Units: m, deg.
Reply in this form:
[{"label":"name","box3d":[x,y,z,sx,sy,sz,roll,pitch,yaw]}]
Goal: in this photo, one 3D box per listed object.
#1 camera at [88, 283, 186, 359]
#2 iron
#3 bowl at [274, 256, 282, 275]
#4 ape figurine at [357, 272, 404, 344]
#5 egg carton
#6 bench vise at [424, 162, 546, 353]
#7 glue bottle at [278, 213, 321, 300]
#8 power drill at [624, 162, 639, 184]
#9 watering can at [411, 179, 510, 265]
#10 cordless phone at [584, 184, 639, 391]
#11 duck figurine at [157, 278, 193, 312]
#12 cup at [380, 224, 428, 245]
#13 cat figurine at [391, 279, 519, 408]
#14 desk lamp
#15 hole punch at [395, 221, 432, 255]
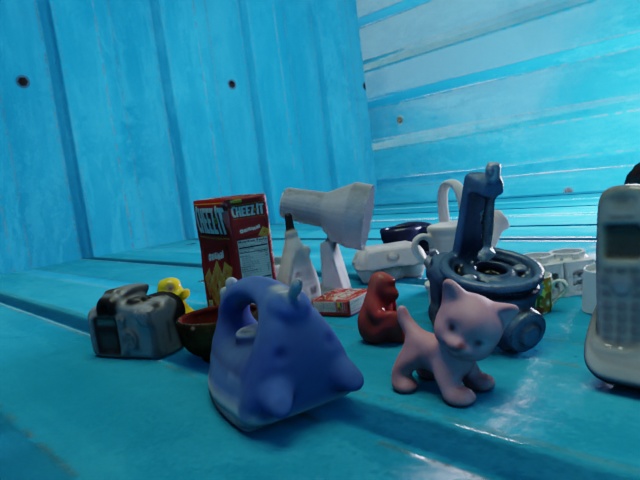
[{"label":"camera","box3d":[-0.262,0.114,0.882,0.142,0.101,0.137,-4,7,28]},{"label":"iron","box3d":[-0.068,0.100,0.610,0.119,0.141,0.257,-11,8,-31]},{"label":"bowl","box3d":[-0.130,0.083,1.129,0.167,0.075,0.167,-7,6,1]},{"label":"ape figurine","box3d":[0.085,0.088,0.764,0.076,0.092,0.078,-4,7,22]},{"label":"egg carton","box3d":[0.143,0.045,1.186,0.150,0.069,0.107,-8,6,-3]},{"label":"bench vise","box3d":[0.180,0.017,0.714,0.122,0.220,0.206,-12,8,-36]},{"label":"glue bottle","box3d":[-0.041,0.040,0.967,0.078,0.173,0.037,-13,9,-42]},{"label":"power drill","box3d":[0.573,-0.051,0.933,0.075,0.208,0.230,-7,6,5]},{"label":"watering can","box3d":[0.245,-0.011,1.006,0.173,0.194,0.100,-11,8,-33]},{"label":"cordless phone","box3d":[0.311,0.042,0.505,0.094,0.185,0.147,-13,9,-43]},{"label":"duck figurine","box3d":[-0.262,0.108,0.999,0.104,0.086,0.078,-3,8,33]},{"label":"cup","box3d":[0.196,0.015,1.280,0.117,0.095,0.092,-6,7,7]},{"label":"cat figurine","box3d":[0.127,0.093,0.560,0.067,0.118,0.127,-13,9,-44]},{"label":"desk lamp","box3d":[0.010,0.004,1.050,0.203,0.213,0.118,-6,7,14]},{"label":"hole punch","box3d":[0.246,-0.006,1.429,0.108,0.091,0.101,-3,8,30]}]
